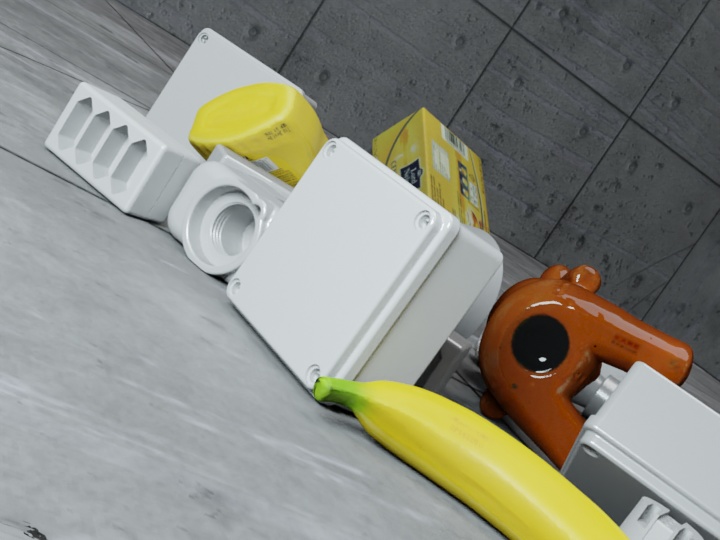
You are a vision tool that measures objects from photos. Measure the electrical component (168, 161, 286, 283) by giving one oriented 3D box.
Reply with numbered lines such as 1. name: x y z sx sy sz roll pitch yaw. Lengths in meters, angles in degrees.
1. electrical component: -0.065 -0.020 0.637 0.095 0.053 0.059 38 9 30

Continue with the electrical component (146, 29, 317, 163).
1. electrical component: -0.112 -0.128 0.910 0.109 0.108 0.056 35 6 15

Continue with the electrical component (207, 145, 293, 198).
1. electrical component: -0.072 -0.042 0.761 0.083 0.047 0.075 30 9 -23

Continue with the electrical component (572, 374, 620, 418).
1. electrical component: 0.208 0.108 0.969 0.055 0.045 0.045 36 8 16

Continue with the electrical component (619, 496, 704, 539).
1. electrical component: 0.135 0.136 0.509 0.040 0.046 0.040 32 8 -5

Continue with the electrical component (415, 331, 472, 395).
1. electrical component: 0.020 0.039 0.638 0.083 0.047 0.076 35 8 11

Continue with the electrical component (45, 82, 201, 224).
1. electrical component: -0.136 -0.068 0.671 0.083 0.047 0.076 37 9 27

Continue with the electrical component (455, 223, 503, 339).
1. electrical component: 0.039 0.008 0.720 0.064 0.099 0.099 22 12 -28

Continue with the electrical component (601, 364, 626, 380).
1. electrical component: 0.254 0.112 1.114 0.100 0.048 0.100 35 8 10

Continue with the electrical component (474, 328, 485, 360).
1. electrical component: 0.129 0.071 0.892 0.062 0.043 0.043 33 8 -9

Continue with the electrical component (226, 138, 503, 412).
1. electrical component: -0.001 0.003 0.552 0.056 0.108 0.109 30 8 -42

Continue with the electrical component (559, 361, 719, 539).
1. electrical component: 0.169 0.116 0.576 0.109 0.056 0.108 36 -21 18
